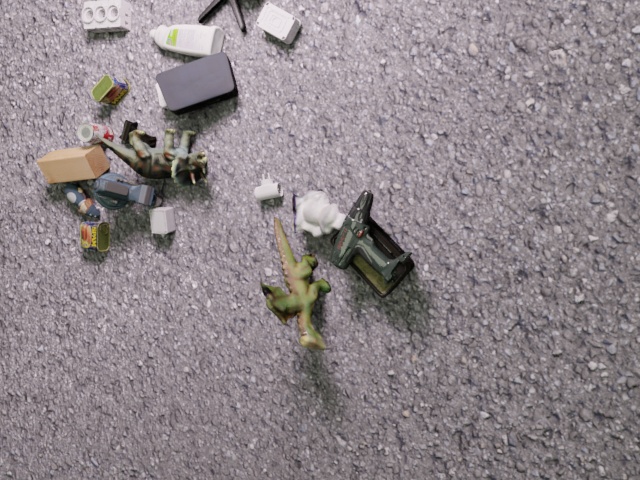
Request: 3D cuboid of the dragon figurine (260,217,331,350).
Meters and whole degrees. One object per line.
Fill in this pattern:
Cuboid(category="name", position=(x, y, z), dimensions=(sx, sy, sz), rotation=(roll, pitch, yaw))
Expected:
Cuboid(category="dragon figurine", position=(-0.088, 0.130, 1.483), dimensions=(0.121, 0.244, 0.412), rotation=(-32, 85, 23))

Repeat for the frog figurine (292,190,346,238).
Cuboid(category="frog figurine", position=(0.005, -0.076, 1.504), dimensions=(0.159, 0.121, 0.139), rotation=(3, 78, 13))
